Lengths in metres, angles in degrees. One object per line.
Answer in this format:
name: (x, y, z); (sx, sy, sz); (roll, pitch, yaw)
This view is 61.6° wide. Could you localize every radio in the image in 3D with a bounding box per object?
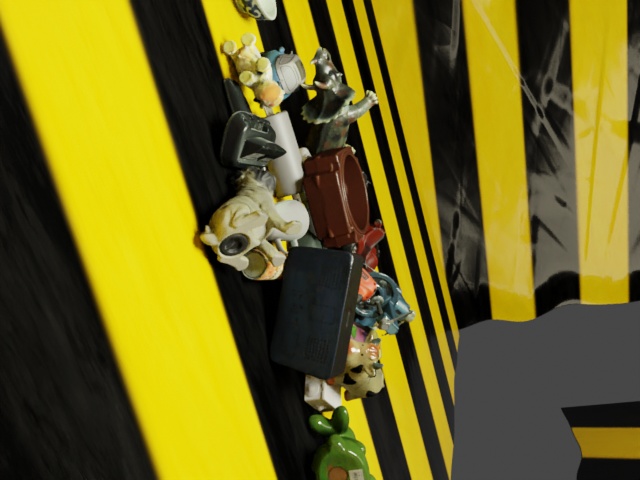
radio: (-0.007, 0.126, 0.985); (0.073, 0.131, 0.229); (16, 84, -68)

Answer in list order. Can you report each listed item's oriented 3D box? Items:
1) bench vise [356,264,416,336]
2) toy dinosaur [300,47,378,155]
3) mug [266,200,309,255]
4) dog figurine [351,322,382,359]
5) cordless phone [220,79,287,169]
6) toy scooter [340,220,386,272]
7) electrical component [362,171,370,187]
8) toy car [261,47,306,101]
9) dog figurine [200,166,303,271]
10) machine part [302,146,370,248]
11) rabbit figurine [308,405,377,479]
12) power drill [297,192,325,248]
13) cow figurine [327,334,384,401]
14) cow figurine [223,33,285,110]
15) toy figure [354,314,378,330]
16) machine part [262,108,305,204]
bench vise: (0.150, 0.158, 1.274); (0.223, 0.129, 0.241); (50, 11, -19)
toy dinosaur: (0.018, -0.254, 1.302); (0.192, 0.131, 0.404); (-36, 154, -34)
mug: (-0.080, -0.023, 1.048); (0.107, 0.081, 0.109); (-9, 92, -59)
dog figurine: (0.057, 0.215, 1.229); (0.219, 0.109, 0.191); (64, 25, -26)
cordless phone: (-0.149, -0.225, 0.997); (0.184, 0.089, 0.146); (68, 20, 5)
toy scooter: (0.118, 0.021, 1.375); (0.135, 0.075, 0.183); (-48, 150, -16)
electrical component: (0.072, -0.144, 1.450); (0.058, 0.115, 0.134); (38, -1, 20)
toy car: (-0.085, -0.367, 1.190); (0.162, 0.103, 0.109); (-71, 143, -58)
dog figurine: (-0.140, -0.055, 0.912); (0.172, 0.121, 0.191); (12, 34, -43)
machine part: (0.043, -0.097, 1.180); (0.201, 0.087, 0.201); (-45, 122, -66)
rabbit figurine: (0.030, 0.417, 1.074); (0.170, 0.121, 0.159); (-79, 149, -85)
power drill: (-0.003, -0.004, 1.252); (0.231, 0.086, 0.207); (43, 46, -58)
cow figurine: (0.080, 0.257, 1.083); (0.194, 0.127, 0.085); (58, 25, -48)
cow figurine: (-0.121, -0.316, 1.060); (0.167, 0.068, 0.098); (61, 0, 16)
toy figure: (0.120, 0.199, 1.443); (0.180, 0.082, 0.089); (24, 56, -62)
machine part: (-0.080, -0.179, 1.128); (0.079, 0.079, 0.243); (-51, 127, -65)
